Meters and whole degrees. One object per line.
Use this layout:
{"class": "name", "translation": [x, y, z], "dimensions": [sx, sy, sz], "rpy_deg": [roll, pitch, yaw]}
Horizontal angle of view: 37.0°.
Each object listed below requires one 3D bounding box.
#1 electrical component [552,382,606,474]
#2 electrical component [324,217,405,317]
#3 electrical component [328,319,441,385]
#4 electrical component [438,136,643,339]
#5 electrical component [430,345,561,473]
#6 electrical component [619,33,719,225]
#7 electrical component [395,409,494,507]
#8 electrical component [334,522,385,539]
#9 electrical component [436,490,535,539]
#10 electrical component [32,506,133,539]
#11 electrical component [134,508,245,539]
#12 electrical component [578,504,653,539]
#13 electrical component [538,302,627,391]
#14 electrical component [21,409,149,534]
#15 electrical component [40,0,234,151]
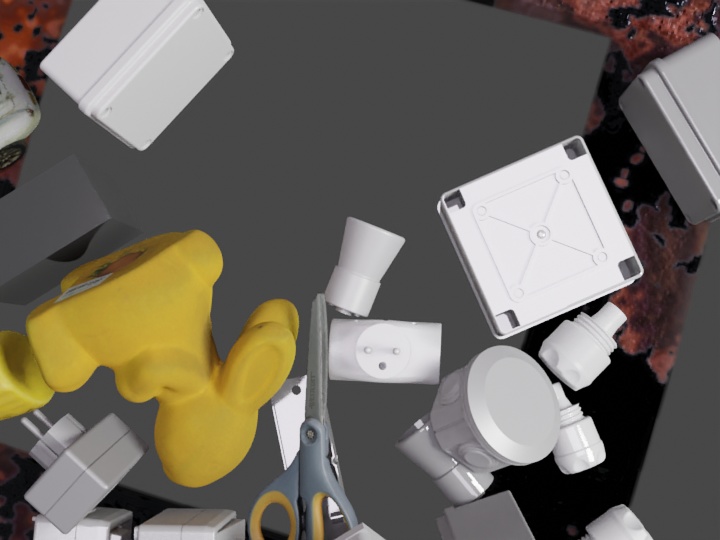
{"class": "electrical component", "translation": [0.145, 0.108, 0.747], "dimensions": [0.035, 0.035, 0.061], "rpy_deg": [-21, 82, 2]}
{"class": "electrical component", "translation": [0.000, 0.000, 0.764], "dimensions": [0.044, 0.044, 0.065], "rpy_deg": [22, 92, 5]}
{"class": "electrical component", "translation": [0.017, 0.056, 0.738], "dimensions": [0.077, 0.079, 0.043], "rpy_deg": [2, 85, 4]}
{"class": "electrical component", "translation": [0.124, -0.022, 0.749], "dimensions": [0.109, 0.056, 0.108], "rpy_deg": [-24, 84, 2]}
{"class": "electrical component", "translation": [0.092, 0.095, 0.726], "dimensions": [0.080, 0.051, 0.080], "rpy_deg": [16, 60, -29]}
{"class": "electrical component", "translation": [0.234, -0.094, 0.737], "dimensions": [0.057, 0.078, 0.113], "rpy_deg": [-29, 84, -2]}
{"class": "electrical component", "translation": [0.061, 0.133, 0.748], "dimensions": [0.044, 0.044, 0.065], "rpy_deg": [-40, 89, 0]}
{"class": "electrical component", "translation": [-0.038, 0.253, 0.685], "dimensions": [0.186, 0.060, 0.105], "rpy_deg": [-34, 128, 14]}
{"class": "electrical component", "translation": [0.097, 0.216, 0.691], "dimensions": [0.056, 0.108, 0.108], "rpy_deg": [-18, 105, -1]}
{"class": "electrical component", "translation": [-0.192, 0.215, 0.747], "dimensions": [0.061, 0.061, 0.096], "rpy_deg": [4, 85, 4]}
{"class": "electrical component", "translation": [-0.114, 0.198, 0.725], "dimensions": [0.061, 0.096, 0.061], "rpy_deg": [0, 86, 4]}
{"class": "electrical component", "translation": [0.168, 0.193, 0.734], "dimensions": [0.062, 0.043, 0.043], "rpy_deg": [-36, 84, 1]}
{"class": "electrical component", "translation": [0.158, 0.050, 0.747], "dimensions": [0.043, 0.043, 0.062], "rpy_deg": [44, 88, 6]}
{"class": "electrical component", "translation": [-0.197, 0.123, 0.727], "dimensions": [0.076, 0.083, 0.047], "rpy_deg": [43, 102, -1]}
{"class": "electrical component", "translation": [-0.152, -0.149, 0.752], "dimensions": [0.056, 0.108, 0.108], "rpy_deg": [42, 89, 9]}
